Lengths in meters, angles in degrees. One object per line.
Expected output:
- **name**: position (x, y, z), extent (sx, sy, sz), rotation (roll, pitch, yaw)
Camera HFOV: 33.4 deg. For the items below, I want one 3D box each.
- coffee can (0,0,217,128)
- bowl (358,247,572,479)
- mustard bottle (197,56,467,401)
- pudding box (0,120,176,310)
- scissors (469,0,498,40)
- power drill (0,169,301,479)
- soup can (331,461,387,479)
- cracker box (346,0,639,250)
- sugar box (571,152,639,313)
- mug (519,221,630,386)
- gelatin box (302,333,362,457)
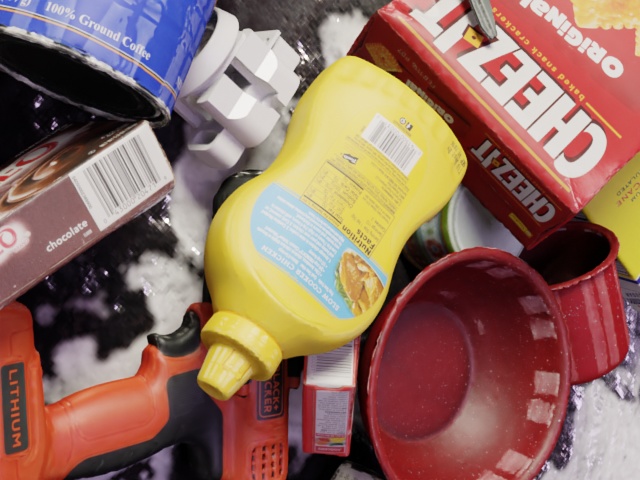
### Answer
- **coffee can**: position (-0.094, -0.138, 0.507), extent (0.102, 0.103, 0.140), rotation (27, 79, -34)
- **bowl**: position (0.078, 0.084, 0.646), extent (0.161, 0.055, 0.162), rotation (-2, 93, -34)
- **mustard bottle**: position (-0.004, 0.001, 0.549), extent (0.096, 0.058, 0.191), rotation (41, 62, -14)
- **pudding box**: position (-0.135, -0.014, 0.498), extent (0.113, 0.090, 0.039), rotation (-37, 116, -28)
- **scissors**: position (0.052, -0.212, 0.615), extent (0.096, 0.016, 0.202), rotation (8, 66, -24)
- **power drill**: position (-0.093, 0.056, 0.555), extent (0.187, 0.057, 0.184), rotation (-4, 95, -35)
- **soup can**: position (0.016, 0.194, 0.641), extent (0.068, 0.069, 0.102), rotation (43, 70, -31)
- **cracker box**: position (0.148, -0.126, 0.660), extent (0.164, 0.072, 0.213), rotation (46, 65, 4)
- **sugar box**: position (0.219, -0.036, 0.757), extent (0.093, 0.048, 0.176), rotation (-46, 109, -9)
- **mug**: position (0.150, 0.048, 0.718), extent (0.117, 0.093, 0.081), rotation (-19, 113, -1)
- **gelatin box**: position (0.007, 0.064, 0.598), extent (0.073, 0.030, 0.089), rotation (92, 2, -50)
